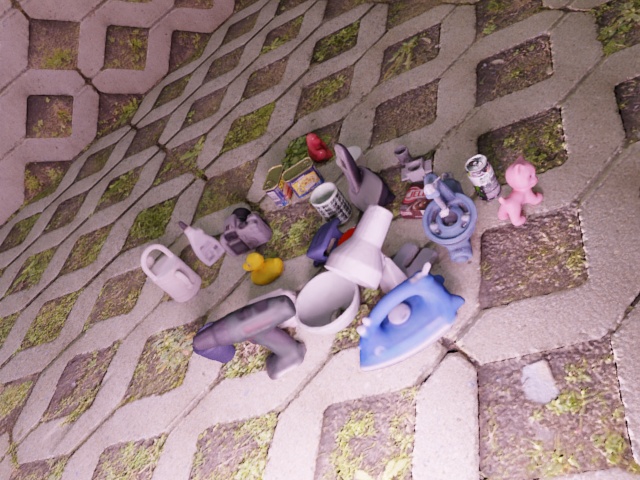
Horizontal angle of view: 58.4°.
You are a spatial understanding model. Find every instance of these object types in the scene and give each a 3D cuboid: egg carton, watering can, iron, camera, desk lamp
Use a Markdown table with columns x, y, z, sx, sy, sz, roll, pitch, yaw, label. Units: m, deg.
| x | y | z | sx | sy | sz | roll | pitch | yaw | label |
| --- | --- | --- | --- | --- | --- | --- | --- | --- | --- |
| -0.120 | 0.184 | 1.409 | 0.150 | 0.070 | 0.107 | -23 | 41 | 19 | egg carton |
| -0.448 | 0.089 | 1.660 | 0.172 | 0.195 | 0.101 | -10 | 47 | 31 | watering can |
| 0.157 | 0.156 | 1.160 | 0.258 | 0.142 | 0.118 | -39 | 39 | 0 | iron |
| -0.226 | -0.044 | 1.690 | 0.143 | 0.101 | 0.136 | -24 | 41 | 18 | camera |
| 0.129 | 0.037 | 1.240 | 0.117 | 0.214 | 0.203 | 17 | 64 | 46 | desk lamp |

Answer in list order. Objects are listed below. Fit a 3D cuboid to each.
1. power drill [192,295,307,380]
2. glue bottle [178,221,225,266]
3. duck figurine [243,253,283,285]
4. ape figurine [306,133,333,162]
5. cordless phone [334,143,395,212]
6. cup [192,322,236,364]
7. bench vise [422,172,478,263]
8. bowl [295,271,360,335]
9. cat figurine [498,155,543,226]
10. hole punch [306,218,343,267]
| x | y | z | sx | sy | sz | roll | pitch | yaw | label |
| --- | --- | --- | --- | --- | --- | --- | --- | --- | --- |
| -0.134 | 0.222 | 1.272 | 0.229 | 0.209 | 0.075 | -33 | 39 | 7 | power drill |
| -0.358 | 0.000 | 1.693 | 0.078 | 0.174 | 0.037 | -47 | 39 | -10 | glue bottle |
| -0.158 | 0.067 | 1.540 | 0.104 | 0.086 | 0.077 | -22 | 42 | 21 | duck figurine |
| -0.011 | -0.292 | 1.769 | 0.076 | 0.092 | 0.078 | -12 | 46 | 30 | ape figurine |
| 0.101 | -0.160 | 1.477 | 0.094 | 0.186 | 0.147 | -43 | 39 | -5 | cordless phone |
| -0.243 | 0.254 | 1.417 | 0.118 | 0.095 | 0.091 | -40 | 39 | -2 | cup |
| 0.262 | -0.081 | 1.245 | 0.121 | 0.220 | 0.207 | -29 | 40 | 12 | bench vise |
| 0.028 | 0.155 | 1.316 | 0.167 | 0.075 | 0.167 | -21 | 42 | 21 | bowl |
| 0.424 | -0.116 | 1.233 | 0.128 | 0.118 | 0.067 | -50 | 40 | -14 | cat figurine |
| 0.013 | 0.005 | 1.461 | 0.100 | 0.091 | 0.109 | 1 | 53 | 39 | hole punch |
